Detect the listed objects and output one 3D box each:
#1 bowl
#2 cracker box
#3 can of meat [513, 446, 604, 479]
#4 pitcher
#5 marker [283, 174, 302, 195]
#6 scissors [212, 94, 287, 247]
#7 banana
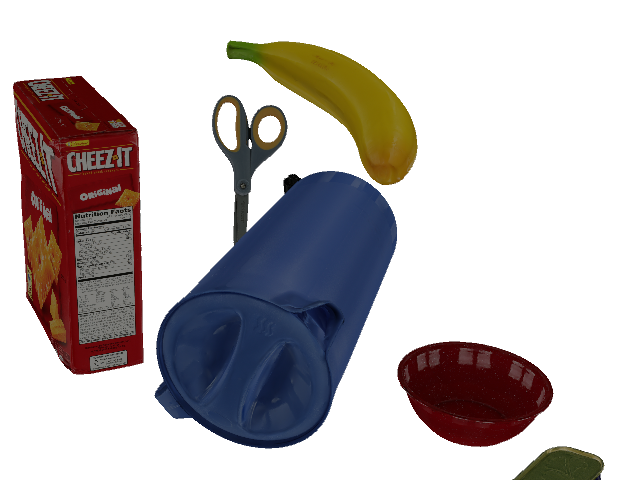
[{"bbox_3d":[0.158,0.167,1.117,0.162,0.055,0.162,4,24,-2],"label":"bowl"},{"bbox_3d":[-0.212,-0.016,0.920,0.072,0.214,0.164,-10,27,-26],"label":"cracker box"},{"bbox_3d":[0.200,0.239,0.909,0.058,0.084,0.101,10,27,42],"label":"can of meat"},{"bbox_3d":[-0.028,0.044,0.844,0.149,0.145,0.242,12,31,14],"label":"pitcher"},{"bbox_3d":[-0.025,-0.012,1.039,0.020,0.121,0.020,-1,37,0],"label":"marker"},{"bbox_3d":[-0.072,-0.072,1.222,0.096,0.202,0.016,-12,-7,-14],"label":"scissors"},{"bbox_3d":[0.013,-0.084,0.667,0.069,0.037,0.198,-19,36,-25],"label":"banana"}]
